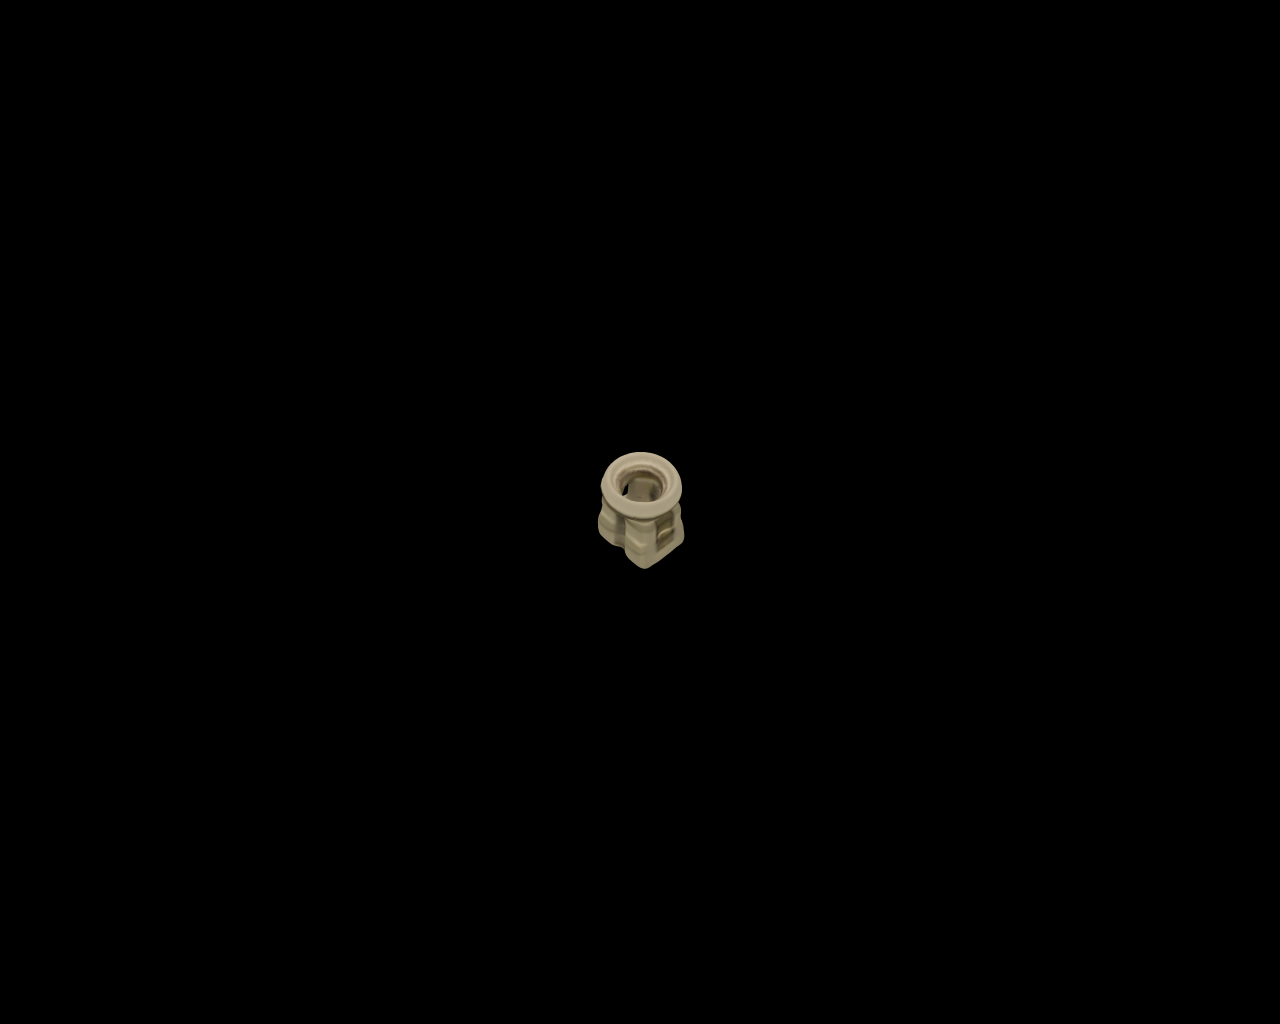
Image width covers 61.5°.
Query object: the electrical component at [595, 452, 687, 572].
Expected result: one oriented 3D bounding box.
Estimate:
[{"bbox_3d":[0.001,-0.003,0.650,0.048,0.055,0.066,-36,58,-27],"label":"electrical component"}]
